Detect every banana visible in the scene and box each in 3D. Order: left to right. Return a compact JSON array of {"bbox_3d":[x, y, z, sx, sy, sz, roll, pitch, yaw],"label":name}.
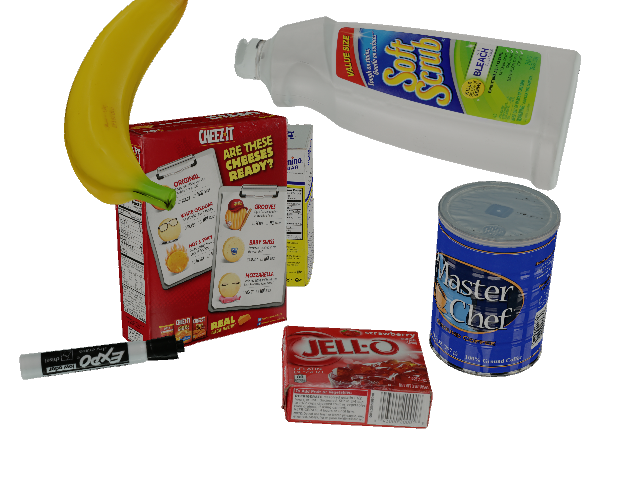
[{"bbox_3d":[-0.118,-0.088,0.647,0.069,0.198,0.037,1,-39,-6],"label":"banana"}]

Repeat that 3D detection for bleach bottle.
[{"bbox_3d":[0.057,-0.109,0.784,0.251,0.102,0.068,11,-27,13],"label":"bleach bottle"}]

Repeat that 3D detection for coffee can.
[{"bbox_3d":[0.150,0.033,0.934,0.103,0.140,0.103,0,31,0],"label":"coffee can"}]

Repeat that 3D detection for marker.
[{"bbox_3d":[-0.163,0.087,0.800,0.121,0.020,0.020,-7,1,-9],"label":"marker"}]

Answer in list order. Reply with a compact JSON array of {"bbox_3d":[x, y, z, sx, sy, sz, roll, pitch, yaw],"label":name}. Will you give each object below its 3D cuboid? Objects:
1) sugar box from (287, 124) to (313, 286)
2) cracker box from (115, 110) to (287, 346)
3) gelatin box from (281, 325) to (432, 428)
[{"bbox_3d":[-0.032,-0.042,1.274,0.048,0.176,0.093,0,23,5],"label":"sugar box"},{"bbox_3d":[-0.115,-0.012,1.046,0.163,0.214,0.072,-12,19,-37],"label":"cracker box"},{"bbox_3d":[0.021,0.083,0.663,0.089,0.030,0.073,4,24,-4],"label":"gelatin box"}]
